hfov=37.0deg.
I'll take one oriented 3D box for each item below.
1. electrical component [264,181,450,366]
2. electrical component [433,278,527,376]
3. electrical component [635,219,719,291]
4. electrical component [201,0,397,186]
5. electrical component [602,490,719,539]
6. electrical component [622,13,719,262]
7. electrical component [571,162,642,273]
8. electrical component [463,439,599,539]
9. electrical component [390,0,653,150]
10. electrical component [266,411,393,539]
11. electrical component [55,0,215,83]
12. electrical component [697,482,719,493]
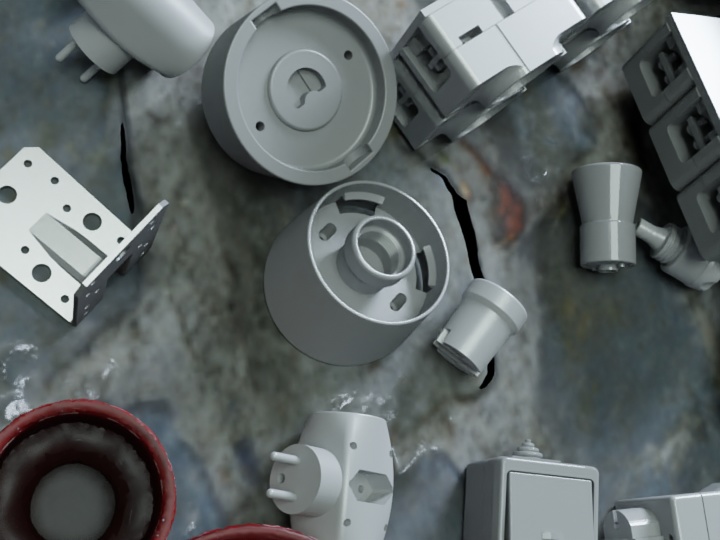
[{"bbox_3d":[0.000,0.000,0.627,0.099,0.064,0.099,11,62,-22],"label":"electrical component"},{"bbox_3d":[0.071,0.035,0.640,0.040,0.040,0.046,39,74,-4],"label":"electrical component"},{"bbox_3d":[0.204,-0.014,0.694,0.061,0.035,0.035,29,70,-5],"label":"electrical component"},{"bbox_3d":[-0.040,-0.103,0.625,0.108,0.060,0.108,-3,96,-28],"label":"electrical component"},{"bbox_3d":[0.167,0.156,0.622,0.077,0.066,0.047,-2,77,-17],"label":"electrical component"},{"bbox_3d":[0.239,-0.082,0.687,0.089,0.061,0.150,-2,63,-28],"label":"electrical component"},{"bbox_3d":[0.157,-0.031,0.681,0.044,0.044,0.065,4,80,-15],"label":"electrical component"},{"bbox_3d":[0.097,0.143,0.607,0.062,0.061,0.096,9,74,-14],"label":"electrical component"},{"bbox_3d":[0.107,-0.152,0.662,0.186,0.105,0.060,-34,88,-21],"label":"electrical component"},{"bbox_3d":[-0.021,0.114,0.578,0.079,0.043,0.077,22,66,-47],"label":"electrical component"},{"bbox_3d":[-0.138,-0.139,0.613,0.079,0.044,0.077,-38,131,13],"label":"electrical component"},{"bbox_3d":[0.245,0.158,0.650,0.057,0.058,0.078,-25,85,-18],"label":"electrical component"}]
